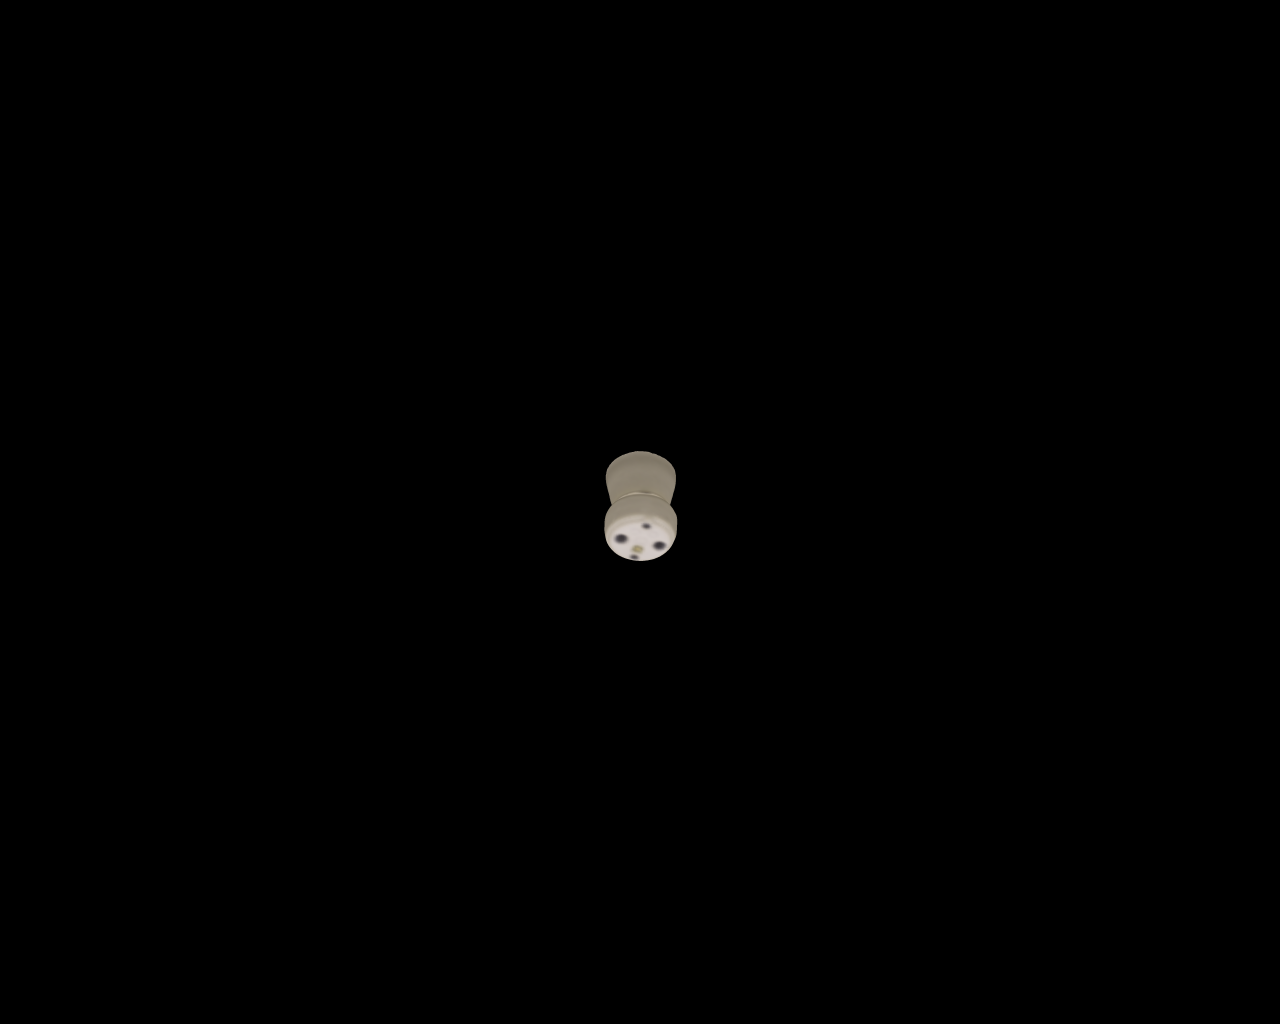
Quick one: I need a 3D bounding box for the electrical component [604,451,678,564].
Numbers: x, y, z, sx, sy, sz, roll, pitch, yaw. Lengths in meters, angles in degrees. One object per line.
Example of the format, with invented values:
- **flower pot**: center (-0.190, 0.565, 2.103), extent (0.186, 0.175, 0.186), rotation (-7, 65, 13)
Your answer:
- **electrical component**: center (0.001, -0.003, 0.650), extent (0.045, 0.055, 0.044), rotation (0, -42, 0)
